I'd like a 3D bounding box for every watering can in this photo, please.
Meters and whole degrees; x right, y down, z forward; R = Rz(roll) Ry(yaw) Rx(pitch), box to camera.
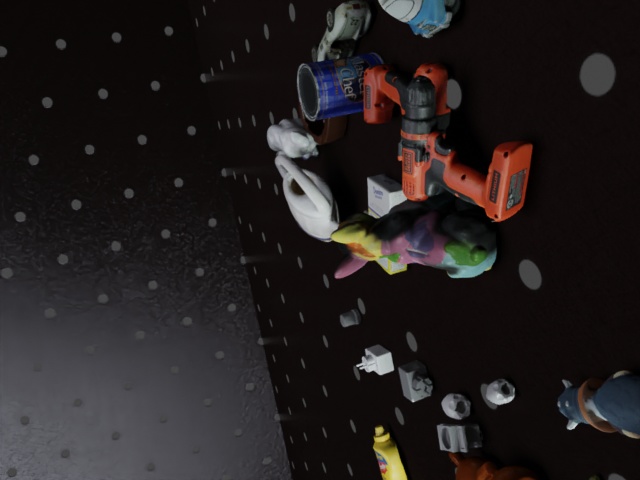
[{"bbox_3d":[0.004,-0.061,1.217,0.104,0.353,0.220,-36,-25,-7],"label":"watering can"}]

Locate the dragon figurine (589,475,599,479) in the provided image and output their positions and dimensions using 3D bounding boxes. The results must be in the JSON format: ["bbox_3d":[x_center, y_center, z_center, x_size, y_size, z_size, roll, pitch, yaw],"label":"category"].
[{"bbox_3d":[0.359,0.350,0.554,0.122,0.410,0.242,-9,0,-10],"label":"dragon figurine"}]

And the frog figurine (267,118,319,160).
[{"bbox_3d":[-0.065,-0.256,1.274,0.137,0.123,0.158,11,-8,5],"label":"frog figurine"}]
